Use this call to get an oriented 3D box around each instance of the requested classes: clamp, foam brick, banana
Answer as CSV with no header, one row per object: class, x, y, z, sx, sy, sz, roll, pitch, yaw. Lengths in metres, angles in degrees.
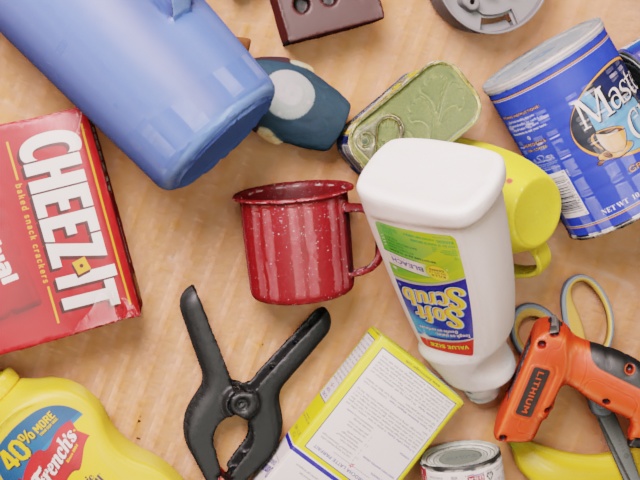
clamp,-0.072,0.117,0.843,0.120,0.039,0.171,20,93,-8
foam brick,0.003,-0.183,0.817,0.078,0.051,0.053,-17,98,-6
banana,0.247,0.182,0.896,0.197,0.037,0.069,-1,97,-8

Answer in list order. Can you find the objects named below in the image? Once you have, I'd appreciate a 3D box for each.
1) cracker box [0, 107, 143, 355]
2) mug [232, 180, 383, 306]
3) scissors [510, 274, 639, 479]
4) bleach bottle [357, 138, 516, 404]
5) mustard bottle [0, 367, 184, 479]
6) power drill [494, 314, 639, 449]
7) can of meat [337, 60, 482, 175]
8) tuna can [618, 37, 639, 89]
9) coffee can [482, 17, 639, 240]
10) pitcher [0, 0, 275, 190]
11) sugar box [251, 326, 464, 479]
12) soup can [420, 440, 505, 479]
cracker box,-0.255,0.004,0.789,0.213,0.072,0.164,-15,98,-7
mug,-0.005,0.001,0.812,0.117,0.093,0.081,-2,102,17
scissors,0.211,0.130,0.878,0.096,0.016,0.202,-6,84,0
bleach bottle,0.106,0.040,0.793,0.068,0.103,0.250,-53,140,-30
mustard bottle,-0.199,0.163,0.820,0.096,0.058,0.191,-43,99,4
power drill,0.236,0.152,0.837,0.188,0.057,0.184,19,103,6
can of meat,0.064,-0.089,0.819,0.102,0.084,0.057,-40,100,-3
tuna can,0.267,-0.120,0.844,0.033,0.086,0.086,-32,99,-3
coffee can,0.205,-0.086,0.830,0.103,0.103,0.140,-33,99,-4
pitcher,-0.142,-0.159,0.728,0.145,0.149,0.243,-43,88,3
sugar box,0.025,0.167,0.859,0.093,0.048,0.176,39,93,-11
soup can,0.120,0.222,0.866,0.068,0.068,0.102,-10,96,-7
